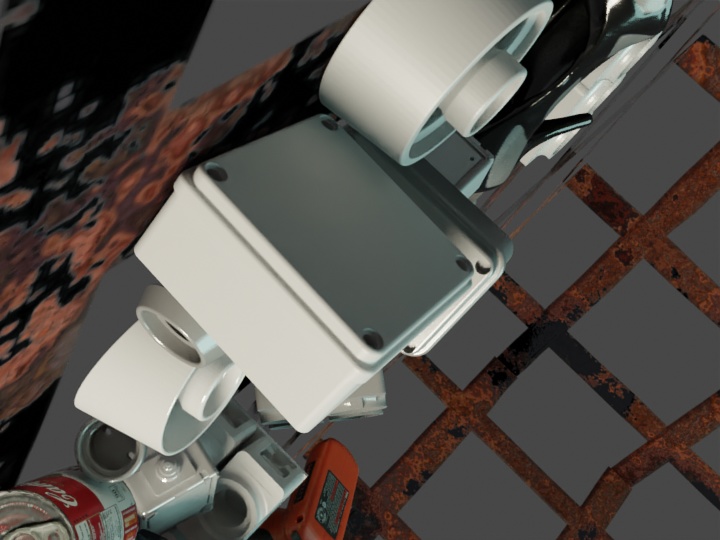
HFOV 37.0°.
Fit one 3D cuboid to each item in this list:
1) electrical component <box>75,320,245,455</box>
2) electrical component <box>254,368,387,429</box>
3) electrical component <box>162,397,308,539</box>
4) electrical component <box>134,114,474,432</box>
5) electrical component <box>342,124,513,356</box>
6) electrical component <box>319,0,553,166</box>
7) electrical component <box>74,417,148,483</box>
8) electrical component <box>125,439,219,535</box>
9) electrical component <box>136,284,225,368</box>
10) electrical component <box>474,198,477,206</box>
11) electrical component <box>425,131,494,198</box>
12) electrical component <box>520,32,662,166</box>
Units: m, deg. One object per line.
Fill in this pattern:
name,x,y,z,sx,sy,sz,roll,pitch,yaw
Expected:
electrical component,-0.099,0.048,0.577,0.099,0.064,0.099,-54,166,-20
electrical component,-0.034,0.101,0.948,0.105,0.060,0.186,-8,169,-2
electrical component,-0.148,0.199,0.875,0.186,0.105,0.060,-48,172,15
electrical component,-0.020,-0.003,0.465,0.056,0.108,0.109,-47,173,34
electrical component,0.017,-0.018,0.579,0.078,0.113,0.057,-48,175,19
electrical component,0.040,-0.095,0.488,0.108,0.060,0.108,-45,173,-7
electrical component,-0.144,0.103,0.634,0.040,0.040,0.046,-45,179,-7
electrical component,-0.144,0.148,0.777,0.062,0.061,0.096,-27,160,-24
electrical component,-0.072,0.013,0.511,0.055,0.048,0.066,-50,175,-25
electrical component,0.079,-0.061,0.922,0.043,0.043,0.062,-43,155,-18
electrical component,0.024,-0.048,0.651,0.096,0.062,0.061,-44,173,-14
electrical component,0.179,-0.163,0.894,0.089,0.062,0.150,-40,171,-40
